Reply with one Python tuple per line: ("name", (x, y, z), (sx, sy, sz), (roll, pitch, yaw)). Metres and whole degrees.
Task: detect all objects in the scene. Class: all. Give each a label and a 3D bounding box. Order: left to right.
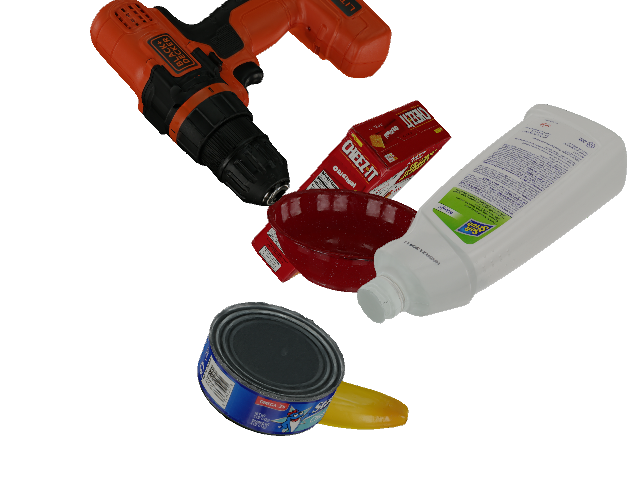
("power drill", (-0.039, -0.121, 0.748), (0.187, 0.184, 0.057), (-31, -19, -35))
("tuna can", (-0.031, 0.078, 0.648), (0.086, 0.034, 0.086), (16, 31, -11))
("banana", (-0.019, 0.109, 0.850), (0.069, 0.037, 0.198), (-25, 32, -32))
("bowl", (0.026, 0.005, 1.026), (0.162, 0.055, 0.162), (6, 24, -3))
("cracker box", (0.034, -0.060, 1.257), (0.214, 0.072, 0.163), (-47, -10, 35))
("bleach bottle", (0.122, -0.017, 0.819), (0.250, 0.068, 0.103), (-33, 42, -28))
